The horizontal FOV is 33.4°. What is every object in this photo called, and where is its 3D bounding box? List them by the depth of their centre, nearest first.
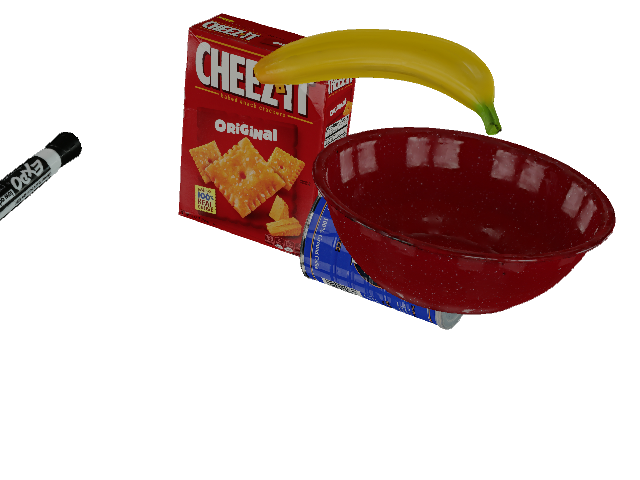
[{"bbox_3d":[0.072,-0.006,0.577,0.162,0.055,0.162,6,27,-3],"label":"bowl"},{"bbox_3d":[-0.183,-0.036,0.655,0.020,0.020,0.121,0,30,23],"label":"marker"},{"bbox_3d":[0.049,-0.132,0.809,0.198,0.069,0.037,14,-39,18],"label":"banana"},{"bbox_3d":[0.067,0.009,0.958,0.140,0.103,0.102,19,8,22],"label":"coffee can"},{"bbox_3d":[-0.059,-0.105,1.094,0.164,0.214,0.072,20,32,21],"label":"cracker box"}]
